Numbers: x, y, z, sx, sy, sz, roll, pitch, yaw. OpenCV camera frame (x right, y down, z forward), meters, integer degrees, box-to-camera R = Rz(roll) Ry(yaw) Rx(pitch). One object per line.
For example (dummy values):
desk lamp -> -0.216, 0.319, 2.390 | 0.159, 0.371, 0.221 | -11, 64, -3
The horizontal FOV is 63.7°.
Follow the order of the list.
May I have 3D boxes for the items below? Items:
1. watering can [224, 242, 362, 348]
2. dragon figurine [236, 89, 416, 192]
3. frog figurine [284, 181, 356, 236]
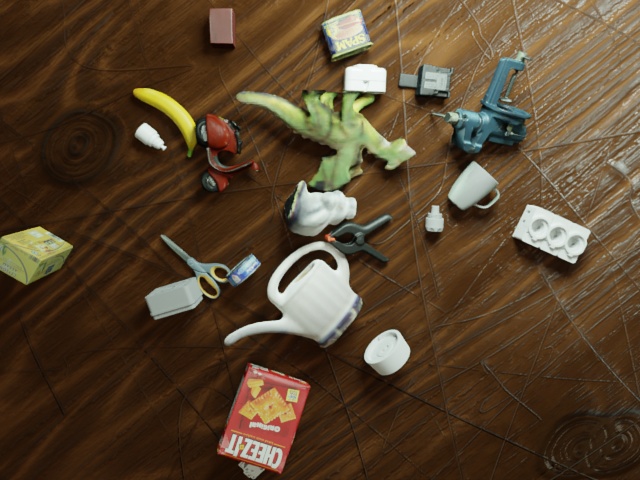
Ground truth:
watering can -> -0.042, 0.167, 1.220 | 0.224, 0.103, 0.351 | 43, 74, -6
dragon figurine -> 0.017, -0.227, 1.197 | 0.410, 0.124, 0.240 | -1, 106, -2
frog figurine -> 0.004, -0.061, 1.208 | 0.159, 0.126, 0.134 | 18, 130, -14
